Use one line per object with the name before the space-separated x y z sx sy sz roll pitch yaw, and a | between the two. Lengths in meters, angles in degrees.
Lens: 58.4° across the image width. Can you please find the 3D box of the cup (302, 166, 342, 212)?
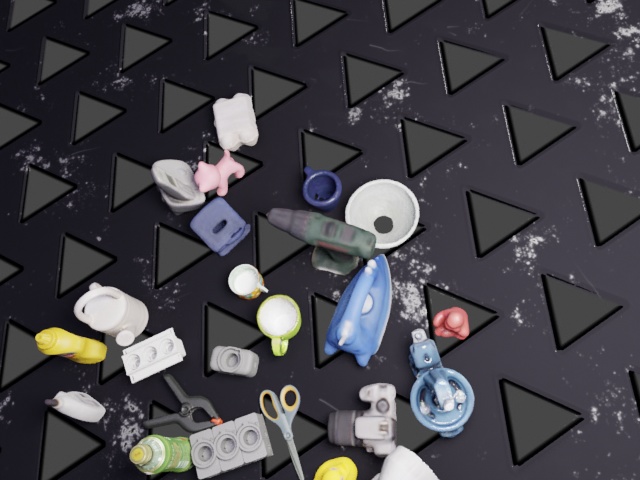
cup | 0.003 -0.114 1.347 0.092 0.095 0.117 -36 68 -4

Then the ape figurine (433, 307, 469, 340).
ape figurine | 0.279 0.172 1.195 0.076 0.092 0.077 -43 69 -7

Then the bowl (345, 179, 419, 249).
bowl | 0.144 -0.050 1.310 0.167 0.075 0.167 -3 69 9

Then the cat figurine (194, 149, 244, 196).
cat figurine | -0.256 -0.165 1.398 0.067 0.118 0.128 34 79 20

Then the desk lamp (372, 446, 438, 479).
desk lamp | 0.124 0.482 1.041 0.203 0.214 0.117 -43 69 -7

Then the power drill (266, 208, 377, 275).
power drill | 0.011 0.004 1.241 0.229 0.209 0.076 12 72 14

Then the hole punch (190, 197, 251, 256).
hole punch | -0.235 -0.032 1.360 0.109 0.091 0.101 -45 69 -8

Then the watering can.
watering can | -0.464 0.160 1.272 0.172 0.194 0.101 25 76 18

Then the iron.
iron | 0.089 0.127 1.218 0.118 0.142 0.258 15 73 15

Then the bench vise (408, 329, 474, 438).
bench vise | 0.211 0.275 1.100 0.121 0.220 0.207 -35 68 -4

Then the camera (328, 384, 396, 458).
camera | 0.085 0.362 1.153 0.136 0.101 0.143 -2 70 9

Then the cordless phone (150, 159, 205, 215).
cordless phone | -0.361 -0.152 1.375 0.094 0.185 0.147 -32 68 -3

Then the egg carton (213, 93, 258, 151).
egg carton | -0.217 -0.303 1.469 0.107 0.069 0.150 -16 68 4

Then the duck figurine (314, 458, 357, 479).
duck figurine | 0.024 0.477 1.129 0.104 0.086 0.077 -42 69 -7

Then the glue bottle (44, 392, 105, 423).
glue bottle | -0.532 0.352 1.224 0.078 0.173 0.037 31 78 19
